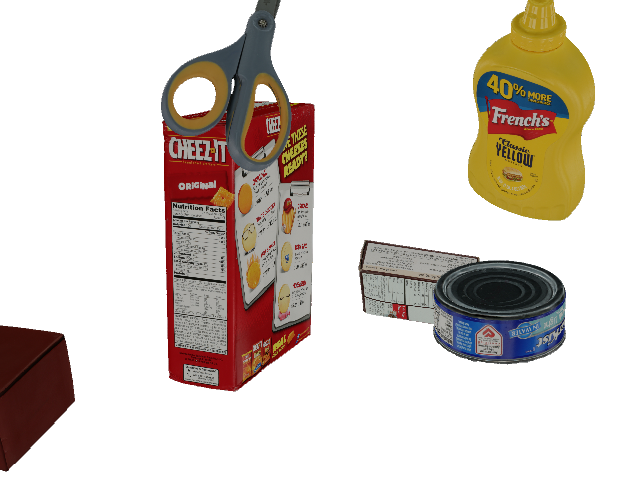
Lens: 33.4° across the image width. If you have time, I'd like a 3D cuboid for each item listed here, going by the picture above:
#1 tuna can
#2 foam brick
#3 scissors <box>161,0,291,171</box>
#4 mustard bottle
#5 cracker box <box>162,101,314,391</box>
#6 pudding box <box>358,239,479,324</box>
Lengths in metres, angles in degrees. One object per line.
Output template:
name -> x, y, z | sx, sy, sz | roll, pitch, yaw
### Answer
tuna can -> 0.116, 0.044, 0.692 | 0.086, 0.034, 0.086 | -3, 23, 1
foam brick -> -0.198, 0.096, 0.666 | 0.053, 0.051, 0.078 | 7, 29, 21
scissors -> -0.060, -0.142, 0.729 | 0.096, 0.202, 0.016 | 4, -21, -17
mustard bottle -> 0.168, -0.108, 0.846 | 0.096, 0.192, 0.058 | 25, 51, 28
cracker box -> -0.066, -0.003, 0.893 | 0.072, 0.214, 0.164 | 5, 14, 21
pudding box -> 0.095, 0.044, 1.032 | 0.113, 0.039, 0.090 | 7, -31, 10
